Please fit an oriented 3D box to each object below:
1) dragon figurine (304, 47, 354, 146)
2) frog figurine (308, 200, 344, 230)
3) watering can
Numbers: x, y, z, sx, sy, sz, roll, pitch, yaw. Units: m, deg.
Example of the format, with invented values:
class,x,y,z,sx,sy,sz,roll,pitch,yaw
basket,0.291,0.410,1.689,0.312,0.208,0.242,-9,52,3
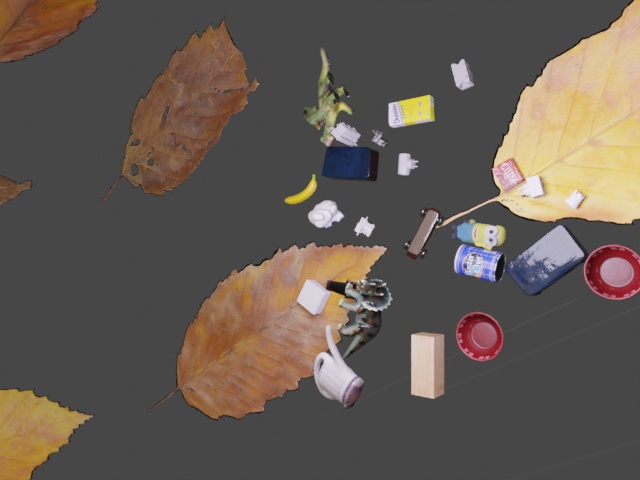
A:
class,x,y,z,sx,sy,sz,roll,pitch,yaw
dragon figurine,0.005,-0.590,2.203,0.239,0.122,0.416,-32,66,38
frog figurine,0.006,-0.106,2.108,0.136,0.159,0.124,-12,78,35
watering can,0.069,0.509,1.996,0.227,0.105,0.340,32,129,31
